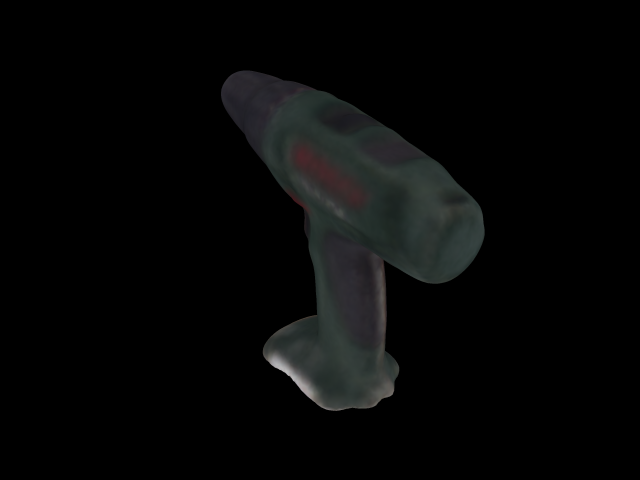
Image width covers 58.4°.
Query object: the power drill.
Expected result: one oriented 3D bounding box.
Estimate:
[{"bbox_3d":[0.004,0.001,0.400,0.076,0.208,0.228,-21,33,-35],"label":"power drill"}]
